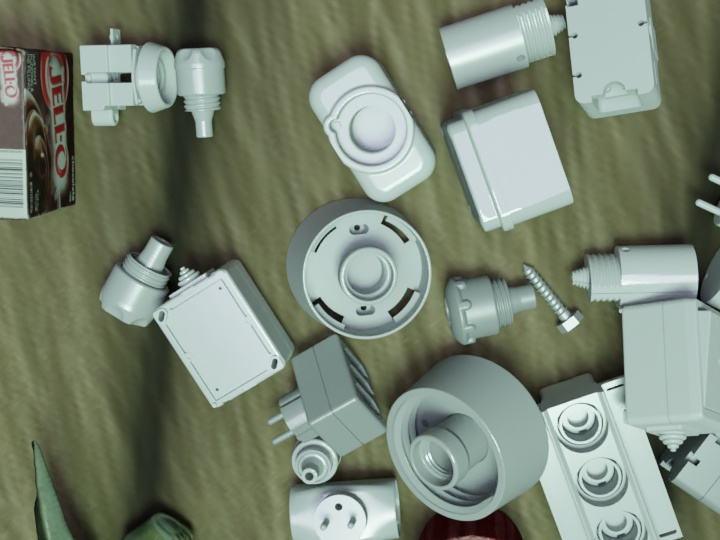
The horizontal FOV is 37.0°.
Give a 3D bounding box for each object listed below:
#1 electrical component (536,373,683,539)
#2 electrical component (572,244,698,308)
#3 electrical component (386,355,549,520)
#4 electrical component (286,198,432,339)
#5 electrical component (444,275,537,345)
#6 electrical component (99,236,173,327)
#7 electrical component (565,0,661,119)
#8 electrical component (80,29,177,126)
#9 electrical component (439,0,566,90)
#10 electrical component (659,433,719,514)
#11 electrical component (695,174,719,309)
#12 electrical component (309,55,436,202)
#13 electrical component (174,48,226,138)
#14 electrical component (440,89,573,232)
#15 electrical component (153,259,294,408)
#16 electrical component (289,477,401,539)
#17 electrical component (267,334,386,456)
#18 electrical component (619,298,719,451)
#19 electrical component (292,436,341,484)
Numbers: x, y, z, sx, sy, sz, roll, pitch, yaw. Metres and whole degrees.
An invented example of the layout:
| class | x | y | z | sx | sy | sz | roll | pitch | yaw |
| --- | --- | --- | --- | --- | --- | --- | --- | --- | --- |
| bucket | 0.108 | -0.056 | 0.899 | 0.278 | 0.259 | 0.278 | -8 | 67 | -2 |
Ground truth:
| class | x | y | z | sx | sy | sz | roll | pitch | yaw |
| --- | --- | --- | --- | --- | --- | --- | --- | --- | --- |
| electrical component | 0.166 | 0.139 | 0.757 | 0.079 | 0.063 | 0.121 | -20 | 97 | 8 |
| electrical component | 0.188 | 0.005 | 0.743 | 0.081 | 0.043 | 0.043 | -1 | 99 | 5 |
| electrical component | 0.067 | 0.119 | 0.737 | 0.108 | 0.060 | 0.108 | 19 | 121 | 35 |
| electrical component | 0.000 | 0.000 | 0.760 | 0.099 | 0.064 | 0.099 | -1 | 99 | -9 |
| electrical component | 0.092 | 0.024 | 0.755 | 0.062 | 0.048 | 0.048 | -11 | 98 | -1 |
| electrical component | -0.156 | 0.006 | 0.772 | 0.043 | 0.043 | 0.062 | 31 | 99 | -1 |
| electrical component | 0.166 | -0.150 | 0.705 | 0.050 | 0.056 | 0.089 | -7 | 83 | 20 |
| electrical component | -0.160 | -0.134 | 0.748 | 0.055 | 0.048 | 0.066 | 1 | 99 | 12 |
| electrical component | 0.098 | -0.154 | 0.724 | 0.081 | 0.043 | 0.043 | -17 | 98 | 7 |
| electrical component | 0.263 | 0.121 | 0.753 | 0.056 | 0.050 | 0.089 | 34 | 100 | -2 |
| electrical component | 0.264 | -0.039 | 0.725 | 0.074 | 0.052 | 0.138 | 25 | 100 | 0 |
| electrical component | 0.009 | -0.096 | 0.733 | 0.054 | 0.059 | 0.095 | -32 | 96 | 9 |
| electrical component | -0.111 | -0.123 | 0.751 | 0.035 | 0.035 | 0.061 | -2 | 101 | 5 |
| electrical component | 0.093 | -0.072 | 0.703 | 0.057 | 0.113 | 0.078 | -20 | 97 | 4 |
| electrical component | -0.098 | 0.037 | 0.763 | 0.062 | 0.061 | 0.096 | -31 | 95 | 9 |
| electrical component | -0.012 | 0.176 | 0.770 | 0.077 | 0.079 | 0.044 | -5 | 88 | 5 |
| electrical component | -0.031 | 0.097 | 0.758 | 0.077 | 0.065 | 0.047 | -30 | 132 | 9 |
| electrical component | 0.215 | 0.072 | 0.716 | 0.061 | 0.062 | 0.096 | -11 | 69 | 37 |
| electrical component | -0.033 | 0.138 | 0.774 | 0.035 | 0.061 | 0.035 | 1 | 100 | 5 |
